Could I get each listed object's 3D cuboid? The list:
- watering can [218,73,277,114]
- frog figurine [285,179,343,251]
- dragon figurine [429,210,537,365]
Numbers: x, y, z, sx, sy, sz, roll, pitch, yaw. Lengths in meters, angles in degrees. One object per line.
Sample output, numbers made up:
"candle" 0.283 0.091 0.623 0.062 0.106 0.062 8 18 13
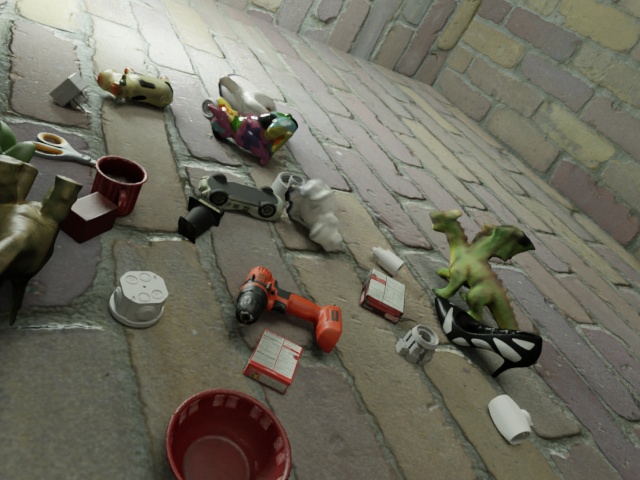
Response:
"watering can" -0.225 -0.424 1.520 0.228 0.104 0.343 44 5 32
"frog figurine" 0.004 -0.060 1.190 0.161 0.134 0.124 39 46 19
"dragon figurine" 0.413 0.076 1.242 0.415 0.239 0.122 42 25 25
